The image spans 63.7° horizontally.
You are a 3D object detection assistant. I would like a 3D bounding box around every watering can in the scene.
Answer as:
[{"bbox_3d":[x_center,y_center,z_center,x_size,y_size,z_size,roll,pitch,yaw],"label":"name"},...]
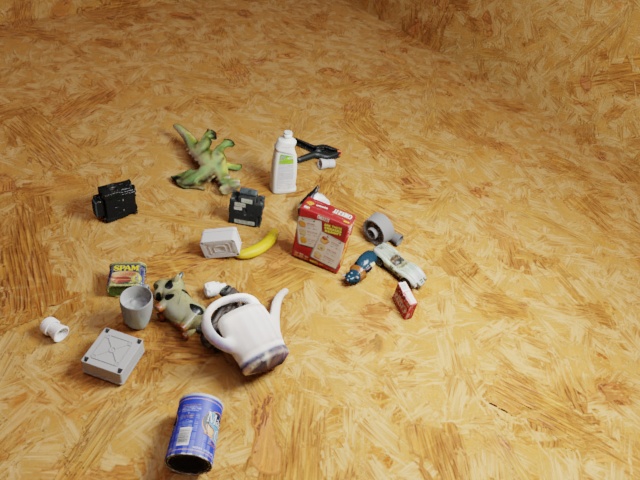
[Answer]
[{"bbox_3d":[-0.156,0.232,1.370,0.349,0.227,0.102,-8,-31,-52],"label":"watering can"}]

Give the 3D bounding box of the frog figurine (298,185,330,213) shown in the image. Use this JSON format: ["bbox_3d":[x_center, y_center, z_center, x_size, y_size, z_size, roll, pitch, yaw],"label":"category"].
[{"bbox_3d":[0.005,-0.091,1.801,0.121,0.158,0.140,-36,20,27],"label":"frog figurine"}]

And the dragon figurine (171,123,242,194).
[{"bbox_3d":[-0.444,-0.285,1.889,0.412,0.119,0.248,26,51,16],"label":"dragon figurine"}]
